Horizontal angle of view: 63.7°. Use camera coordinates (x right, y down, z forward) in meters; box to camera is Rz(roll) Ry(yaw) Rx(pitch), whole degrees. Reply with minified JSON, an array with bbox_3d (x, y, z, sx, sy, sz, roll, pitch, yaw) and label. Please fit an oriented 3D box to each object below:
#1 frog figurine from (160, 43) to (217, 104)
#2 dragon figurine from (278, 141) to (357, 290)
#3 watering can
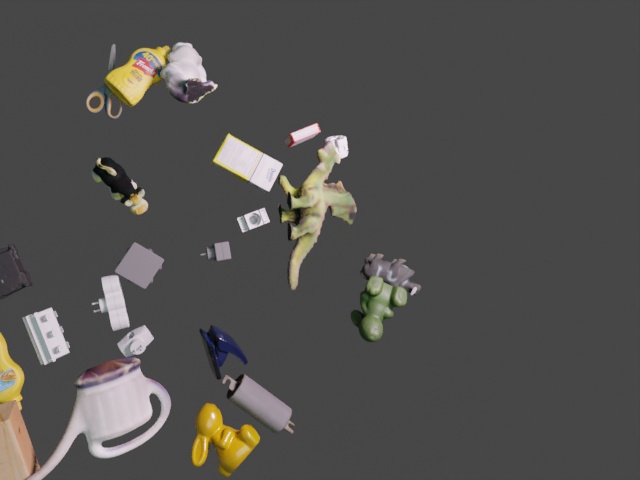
[{"bbox_3d":[-0.367,-0.451,1.380,0.139,0.161,0.120,-21,-20,-44],"label":"frog figurine"},{"bbox_3d":[0.004,-0.074,1.471,0.243,0.407,0.123,-7,11,-25],"label":"dragon figurine"},{"bbox_3d":[-0.529,0.416,1.225,0.350,0.224,0.103,-15,1,-38],"label":"watering can"}]
